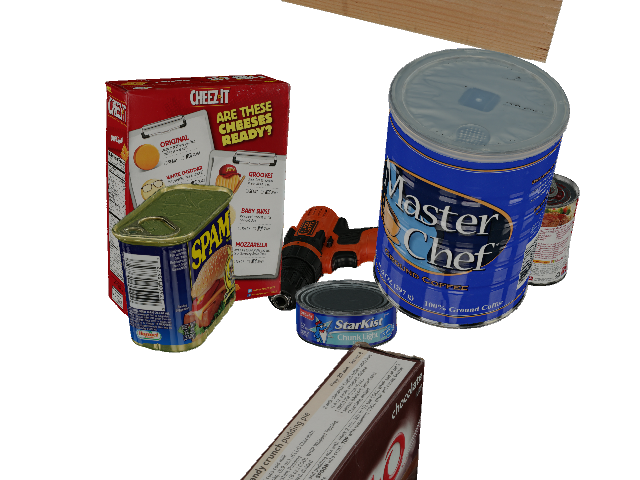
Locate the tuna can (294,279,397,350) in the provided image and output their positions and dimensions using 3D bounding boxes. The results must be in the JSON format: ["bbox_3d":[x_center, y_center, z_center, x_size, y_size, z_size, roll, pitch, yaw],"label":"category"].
[{"bbox_3d":[0.022,0.061,0.888,0.086,0.034,0.086,0,16,0],"label":"tuna can"}]

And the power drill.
[{"bbox_3d":[0.046,0.021,1.144,0.188,0.057,0.184,4,31,14],"label":"power drill"}]

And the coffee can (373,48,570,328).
[{"bbox_3d":[0.088,-0.030,0.652,0.103,0.140,0.103,1,43,-1],"label":"coffee can"}]

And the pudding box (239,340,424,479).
[{"bbox_3d":[0.006,0.110,0.458,0.039,0.090,0.113,14,34,21],"label":"pudding box"}]

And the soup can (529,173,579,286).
[{"bbox_3d":[0.232,-0.012,1.122,0.068,0.102,0.068,-1,34,0],"label":"soup can"}]

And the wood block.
[{"bbox_3d":[0.081,-0.213,0.787,0.206,0.090,0.091,15,-27,8],"label":"wood block"}]

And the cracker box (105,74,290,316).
[{"bbox_3d":[-0.118,-0.046,1.016,0.163,0.214,0.072,-7,20,-30],"label":"cracker box"}]

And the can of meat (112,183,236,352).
[{"bbox_3d":[-0.096,0.017,0.730,0.057,0.084,0.102,4,23,16],"label":"can of meat"}]
